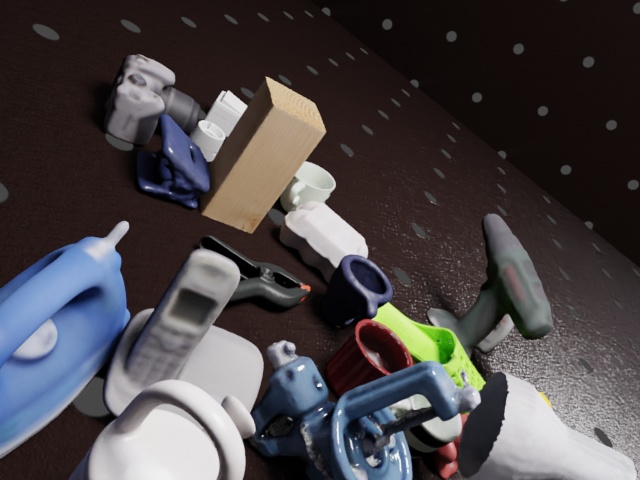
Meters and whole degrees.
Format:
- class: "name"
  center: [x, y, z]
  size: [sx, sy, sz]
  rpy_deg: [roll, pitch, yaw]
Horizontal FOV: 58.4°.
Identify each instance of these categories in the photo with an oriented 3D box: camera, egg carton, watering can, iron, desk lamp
- class: "camera"
  center: [-0.258, -0.218, 0.908]
  size: [0.137, 0.100, 0.143]
  rpy_deg: [22, 32, -29]
- class: "egg carton"
  center: [0.009, 0.003, 0.940]
  size: [0.150, 0.069, 0.107]
  rpy_deg: [40, 28, 2]
- class: "watering can"
  center: [-0.116, 0.168, 0.410]
  size: [0.101, 0.194, 0.173]
  rpy_deg: [36, 28, -5]
- class: "iron"
  center: [-0.238, 0.079, 0.450]
  size: [0.119, 0.141, 0.258]
  rpy_deg: [36, 28, -6]
- class: "desk lamp"
  center: [0.222, 0.274, 0.644]
  size: [0.203, 0.213, 0.118]
  rpy_deg: [37, 28, -5]

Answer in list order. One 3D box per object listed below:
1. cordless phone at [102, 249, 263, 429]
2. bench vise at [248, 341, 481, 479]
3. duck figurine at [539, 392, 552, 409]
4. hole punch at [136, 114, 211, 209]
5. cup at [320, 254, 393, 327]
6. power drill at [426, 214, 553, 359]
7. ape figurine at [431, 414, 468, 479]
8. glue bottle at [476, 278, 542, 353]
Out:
- class: "cordless phone"
  center: [-0.104, 0.099, 0.537]
  size: [0.148, 0.185, 0.094]
  rpy_deg: [23, 31, -28]
- class: "bench vise"
  center: [0.033, 0.173, 0.556]
  size: [0.207, 0.219, 0.121]
  rpy_deg: [37, 28, -3]
- class: "duck figurine"
  center: [0.326, 0.274, 0.908]
  size: [0.078, 0.086, 0.104]
  rpy_deg: [33, 28, -12]
- class: "hole punch"
  center: [-0.204, -0.117, 0.835]
  size: [0.101, 0.091, 0.108]
  rpy_deg: [19, 34, -33]
- class: "cup"
  center: [0.047, 0.091, 0.829]
  size: [0.092, 0.095, 0.117]
  rpy_deg: [26, 30, -24]
- class: "power drill"
  center: [0.287, 0.096, 0.991]
  size: [0.076, 0.208, 0.229]
  rpy_deg: [14, 37, -39]
- class: "ape figurine"
  center: [0.189, 0.260, 0.755]
  size: [0.078, 0.092, 0.076]
  rpy_deg: [22, 32, -29]
- class: "glue bottle"
  center: [0.337, 0.127, 1.044]
  size: [0.078, 0.173, 0.037]
  rpy_deg: [47, 29, 16]
